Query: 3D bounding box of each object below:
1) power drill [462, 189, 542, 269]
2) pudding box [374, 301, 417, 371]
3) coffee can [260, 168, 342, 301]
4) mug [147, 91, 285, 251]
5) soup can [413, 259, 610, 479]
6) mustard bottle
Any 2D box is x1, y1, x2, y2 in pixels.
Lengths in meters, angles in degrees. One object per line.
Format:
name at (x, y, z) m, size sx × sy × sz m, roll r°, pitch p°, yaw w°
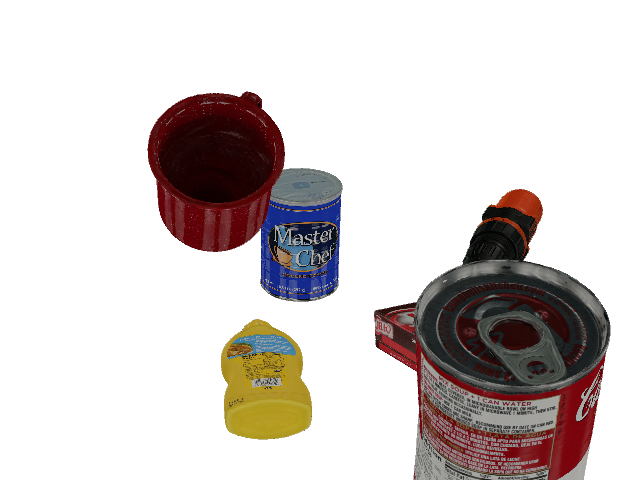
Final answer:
power drill at (0.172, 0.058, 1.070) m, size 0.057 × 0.188 × 0.184 m, roll 17°, pitch 29°, yaw 19°
pudding box at (0.113, 0.075, 0.872) m, size 0.113 × 0.039 × 0.090 m, roll -8°, pitch 17°, yaw -26°
coffee can at (-0.025, -0.008, 1.355) m, size 0.103 × 0.140 × 0.103 m, roll 1°, pitch 27°, yaw -1°
mug at (-0.071, -0.054, 0.763) m, size 0.093 × 0.117 × 0.081 m, roll 20°, pitch -27°, yaw 3°
soup can at (0.068, 0.068, 0.402) m, size 0.068 × 0.102 × 0.068 m, roll -2°, pitch 37°, yaw 1°
mustard bottle at (-0.067, 0.150, 1.241) m, size 0.096 × 0.058 × 0.191 m, roll -4°, pitch 30°, yaw -6°
